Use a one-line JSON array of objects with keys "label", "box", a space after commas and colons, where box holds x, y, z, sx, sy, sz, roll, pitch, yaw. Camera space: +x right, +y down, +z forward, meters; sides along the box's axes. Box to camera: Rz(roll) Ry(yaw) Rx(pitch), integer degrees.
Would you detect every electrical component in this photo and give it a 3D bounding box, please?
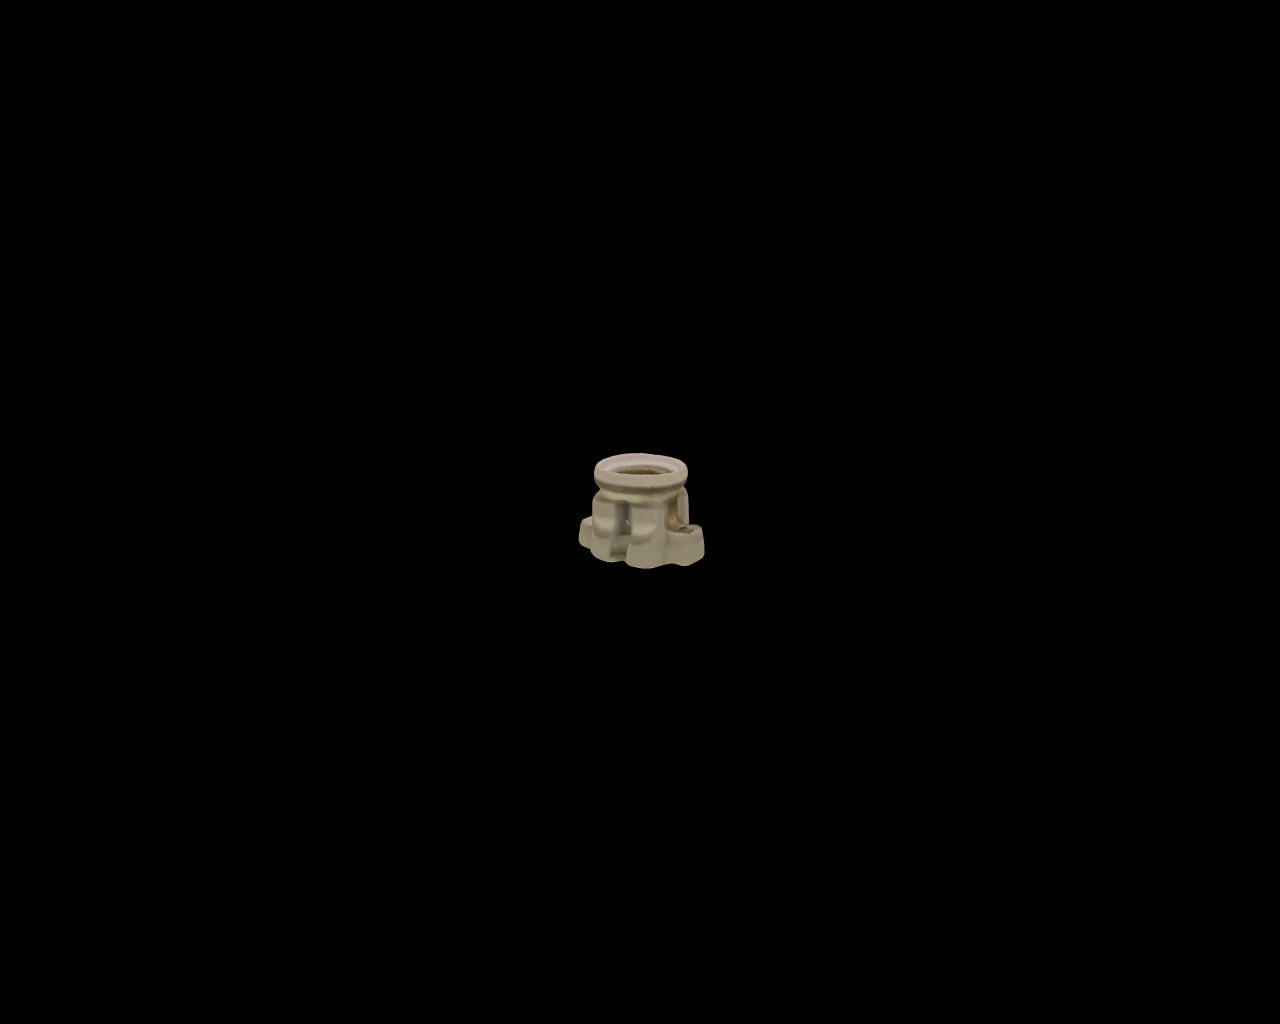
[{"label": "electrical component", "box": [0.001, -0.003, 0.650, 0.078, 0.056, 0.058, 9, 19, 29]}]
